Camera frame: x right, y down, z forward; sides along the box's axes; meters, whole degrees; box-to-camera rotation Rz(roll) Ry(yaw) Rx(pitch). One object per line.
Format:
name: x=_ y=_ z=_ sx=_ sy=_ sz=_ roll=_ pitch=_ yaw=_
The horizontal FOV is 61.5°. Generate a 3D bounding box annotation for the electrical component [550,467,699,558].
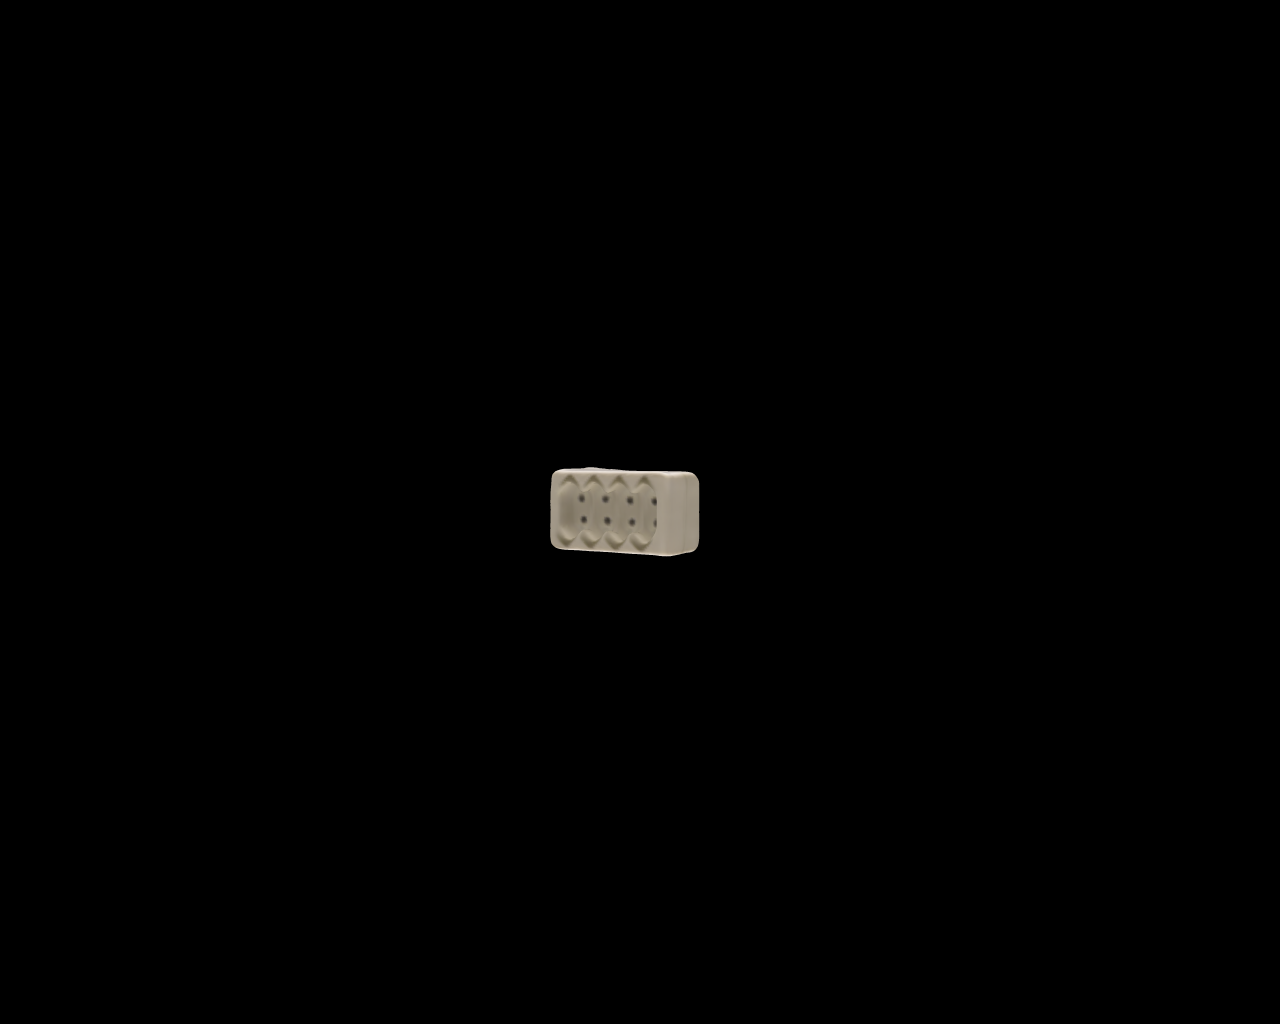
electrical component: x=0.001 y=-0.003 z=0.650 sx=0.083 sy=0.047 sz=0.076 roll=4 pitch=7 yaw=33
